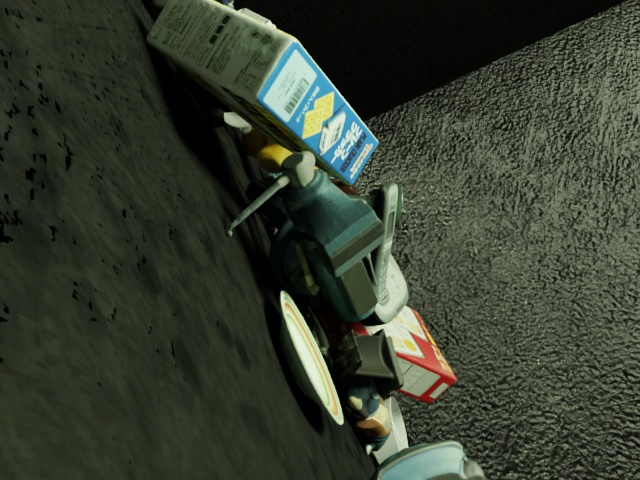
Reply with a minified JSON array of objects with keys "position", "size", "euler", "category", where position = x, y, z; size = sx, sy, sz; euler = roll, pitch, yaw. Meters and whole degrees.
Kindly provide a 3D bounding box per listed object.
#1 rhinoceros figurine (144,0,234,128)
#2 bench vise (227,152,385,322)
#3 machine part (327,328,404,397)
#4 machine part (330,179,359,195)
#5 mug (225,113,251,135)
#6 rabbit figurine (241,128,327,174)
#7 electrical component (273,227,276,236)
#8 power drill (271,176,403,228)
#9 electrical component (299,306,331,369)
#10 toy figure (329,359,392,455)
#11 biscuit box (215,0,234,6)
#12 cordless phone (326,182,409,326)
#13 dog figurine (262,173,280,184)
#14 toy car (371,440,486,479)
[{"position":[-0.136,-0.226,0.640],"size":[0.190,0.073,0.112],"euler":[63,4,-51],"category":"rhinoceros figurine"},{"position":[-0.024,-0.017,0.598],"size":[0.241,0.129,0.223],"euler":[37,-10,47],"category":"bench vise"},{"position":[0.062,0.146,0.656],"size":[0.138,0.039,0.084],"euler":[26,52,-51],"category":"machine part"},{"position":[0.007,-0.055,1.102],"size":[0.056,0.179,0.179],"euler":[60,5,-37],"category":"machine part"},{"position":[-0.129,-0.227,0.839],"size":[0.109,0.081,0.107],"euler":[78,-12,-47],"category":"mug"},{"position":[-0.072,-0.179,0.885],"size":[0.173,0.122,0.162],"euler":[10,-83,50],"category":"rabbit figurine"},{"position":[-0.002,-0.002,0.797],"size":[0.134,0.115,0.058],"euler":[58,35,-75],"category":"electrical component"},{"position":[0.020,-0.058,0.830],"size":[0.232,0.207,0.086],"euler":[161,-73,-71],"category":"power drill"},{"position":[-0.009,0.112,0.649],"size":[0.094,0.021,0.063],"euler":[-111,175,-60],"category":"electrical component"},{"position":[0.058,0.218,0.709],"size":[0.064,0.058,0.154],"euler":[-44,118,-41],"category":"toy figure"},{"position":[-0.165,-0.358,0.637],"size":[0.203,0.063,0.059],"euler":[40,-10,22],"category":"biscuit box"},{"position":[0.080,0.009,0.713],"size":[0.146,0.089,0.184],"euler":[-25,128,-64],"category":"cordless phone"},{"position":[-0.041,-0.081,1.039],"size":[0.219,0.108,0.191],"euler":[-128,-168,-86],"category":"dog figurine"},{"position":[0.097,0.265,0.505],"size":[0.103,0.109,0.161],"euler":[163,-89,-74],"category":"toy car"}]
